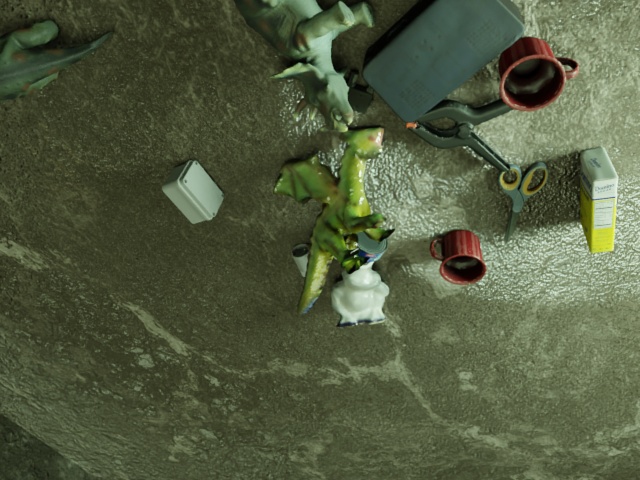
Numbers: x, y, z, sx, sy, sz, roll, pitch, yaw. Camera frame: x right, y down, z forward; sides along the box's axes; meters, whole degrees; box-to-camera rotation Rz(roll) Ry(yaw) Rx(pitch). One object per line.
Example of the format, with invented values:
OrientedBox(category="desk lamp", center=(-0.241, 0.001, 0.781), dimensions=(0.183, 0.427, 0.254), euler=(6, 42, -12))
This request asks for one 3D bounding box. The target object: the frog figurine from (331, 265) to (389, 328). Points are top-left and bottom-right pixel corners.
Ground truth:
OrientedBox(category="frog figurine", center=(0.090, 0.112, 1.204), dimensions=(0.137, 0.123, 0.159), euler=(-4, 96, 26))

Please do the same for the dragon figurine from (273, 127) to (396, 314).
OrientedBox(category="dragon figurine", center=(0.003, -0.051, 1.015), dimensions=(0.245, 0.123, 0.404), euler=(51, 119, 15))
